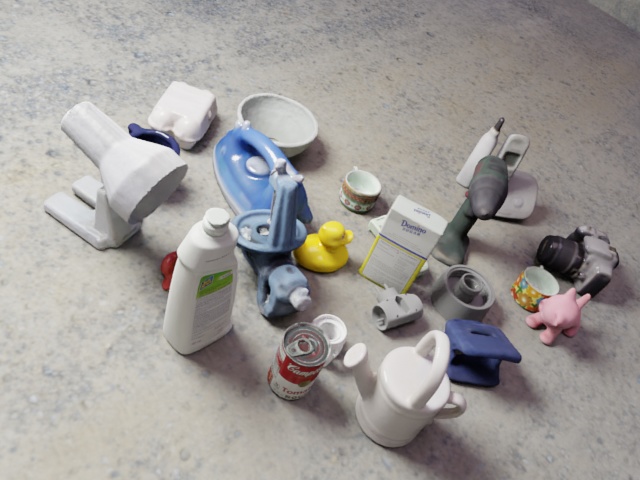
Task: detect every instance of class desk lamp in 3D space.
[{"bbox_3d":[-0.307,-0.085,0.846,0.203,0.213,0.118,32,45,9],"label":"desk lamp"}]

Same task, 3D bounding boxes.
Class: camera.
[{"bbox_3d":[0.520,0.023,1.162,0.137,0.101,0.143,21,45,-2],"label":"camera"}]

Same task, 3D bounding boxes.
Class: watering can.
[{"bbox_3d":[0.117,0.195,0.774,0.173,0.194,0.101,5,47,-17],"label":"watering can"}]

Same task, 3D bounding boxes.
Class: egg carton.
[{"bbox_3d":[-0.263,-0.245,1.114,0.107,0.069,0.150,18,45,-6],"label":"egg carton"}]

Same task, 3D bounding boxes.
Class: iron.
[{"bbox_3d":[-0.112,-0.134,1.022,0.119,0.141,0.257,-22,60,-36],"label":"iron"}]

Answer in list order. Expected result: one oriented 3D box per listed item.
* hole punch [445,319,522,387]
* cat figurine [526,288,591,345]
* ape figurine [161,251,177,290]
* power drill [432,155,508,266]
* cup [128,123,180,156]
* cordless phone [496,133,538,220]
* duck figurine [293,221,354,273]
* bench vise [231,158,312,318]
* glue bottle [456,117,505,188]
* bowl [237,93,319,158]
[{"bbox_3d":[0.254,0.170,0.925,0.109,0.091,0.101,10,46,-13],"label":"hole punch"},{"bbox_3d":[0.433,0.128,1.018,0.128,0.117,0.067,-13,55,-31],"label":"cat figurine"},{"bbox_3d":[-0.196,0.035,0.867,0.077,0.092,0.076,36,46,13],"label":"ape figurine"},{"bbox_3d":[0.281,-0.050,1.057,0.075,0.208,0.230,27,45,4],"label":"power drill"},{"bbox_3d":[-0.298,-0.135,0.981,0.092,0.095,0.117,-25,62,-37],"label":"cup"},{"bbox_3d":[0.410,-0.135,1.204,0.148,0.185,0.094,7,47,-16],"label":"cordless phone"},{"bbox_3d":[0.009,0.004,0.983,0.105,0.086,0.077,0,49,-22],"label":"duck figurine"},{"bbox_3d":[-0.051,-0.002,0.869,0.122,0.219,0.207,-28,64,-38],"label":"bench vise"},{"bbox_3d":[0.356,-0.197,1.247,0.037,0.173,0.078,32,45,9],"label":"glue bottle"},{"bbox_3d":[-0.090,-0.218,1.156,0.168,0.074,0.167,12,46,-12],"label":"bowl"}]
